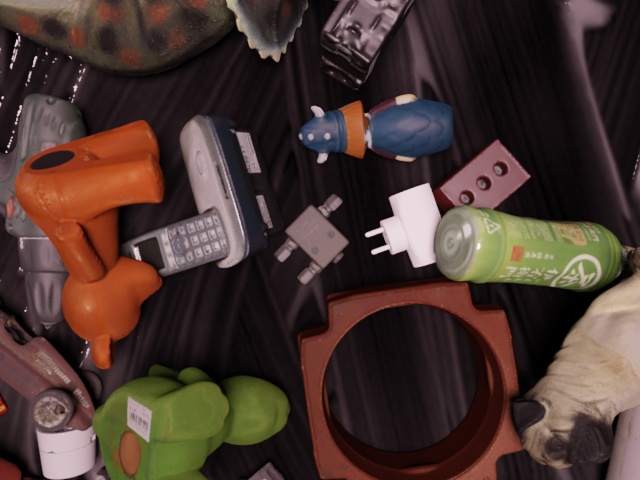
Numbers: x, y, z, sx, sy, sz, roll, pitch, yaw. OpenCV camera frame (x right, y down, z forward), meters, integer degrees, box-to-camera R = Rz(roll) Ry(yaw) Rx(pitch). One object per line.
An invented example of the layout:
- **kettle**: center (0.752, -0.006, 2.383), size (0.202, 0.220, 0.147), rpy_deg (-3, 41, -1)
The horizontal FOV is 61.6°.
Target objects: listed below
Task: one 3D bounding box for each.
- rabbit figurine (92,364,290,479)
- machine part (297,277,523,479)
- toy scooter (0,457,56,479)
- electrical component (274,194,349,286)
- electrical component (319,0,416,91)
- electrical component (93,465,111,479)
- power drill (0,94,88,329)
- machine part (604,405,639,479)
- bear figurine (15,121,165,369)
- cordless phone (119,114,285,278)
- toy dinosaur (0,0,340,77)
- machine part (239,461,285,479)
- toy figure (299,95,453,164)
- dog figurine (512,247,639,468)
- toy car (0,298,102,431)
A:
- **rabbit figurine**: center (-0.112, 0.178, 0.511), size (0.159, 0.170, 0.121), rpy_deg (-2, 87, 41)
- **machine part**: center (0.086, 0.142, 0.533), size (0.202, 0.087, 0.201), rpy_deg (-9, 90, -1)
- **toy scooter**: center (-0.343, 0.267, 0.524), size (0.135, 0.075, 0.183), rpy_deg (-36, 116, 12)
- **electrical component**: center (-0.001, -0.002, 0.566), size (0.063, 0.021, 0.094), rpy_deg (43, 89, 0)
- **electrical component**: center (0.054, -0.223, 0.523), size (0.058, 0.115, 0.134), rpy_deg (32, 89, -4)
- **electrical component**: center (-0.189, 0.270, 0.552), size (0.078, 0.045, 0.102), rpy_deg (-34, 90, 1)
- **power drill**: center (-0.338, -0.039, 0.540), size (0.207, 0.086, 0.232), rpy_deg (10, 88, 4)
- **machine part**: center (0.337, 0.202, 0.535), size (0.079, 0.079, 0.243), rpy_deg (12, 88, 0)
- **bear figurine**: center (-0.188, 0.010, 0.492), size (0.132, 0.120, 0.195), rpy_deg (-17, 121, -10)
- **cordless phone**: center (-0.142, -0.033, 0.546), size (0.184, 0.088, 0.146), rpy_deg (-18, 90, 19)
- **toy dinosaur**: center (-0.167, -0.234, 0.528), size (0.405, 0.131, 0.192), rpy_deg (-22, 89, 6)
- **machine part**: center (-0.083, 0.298, 0.556), size (0.139, 0.039, 0.084), rpy_deg (-43, 98, -2)
- **toy figure**: center (0.057, -0.111, 0.551), size (0.155, 0.058, 0.064), rpy_deg (-1, 83, 5)
- **dog figurine**: center (0.264, 0.115, 0.489), size (0.190, 0.172, 0.121), rpy_deg (-52, 49, 17)
- **toy car**: center (-0.298, 0.112, 0.532), size (0.202, 0.089, 0.053), rpy_deg (38, 86, 0)
